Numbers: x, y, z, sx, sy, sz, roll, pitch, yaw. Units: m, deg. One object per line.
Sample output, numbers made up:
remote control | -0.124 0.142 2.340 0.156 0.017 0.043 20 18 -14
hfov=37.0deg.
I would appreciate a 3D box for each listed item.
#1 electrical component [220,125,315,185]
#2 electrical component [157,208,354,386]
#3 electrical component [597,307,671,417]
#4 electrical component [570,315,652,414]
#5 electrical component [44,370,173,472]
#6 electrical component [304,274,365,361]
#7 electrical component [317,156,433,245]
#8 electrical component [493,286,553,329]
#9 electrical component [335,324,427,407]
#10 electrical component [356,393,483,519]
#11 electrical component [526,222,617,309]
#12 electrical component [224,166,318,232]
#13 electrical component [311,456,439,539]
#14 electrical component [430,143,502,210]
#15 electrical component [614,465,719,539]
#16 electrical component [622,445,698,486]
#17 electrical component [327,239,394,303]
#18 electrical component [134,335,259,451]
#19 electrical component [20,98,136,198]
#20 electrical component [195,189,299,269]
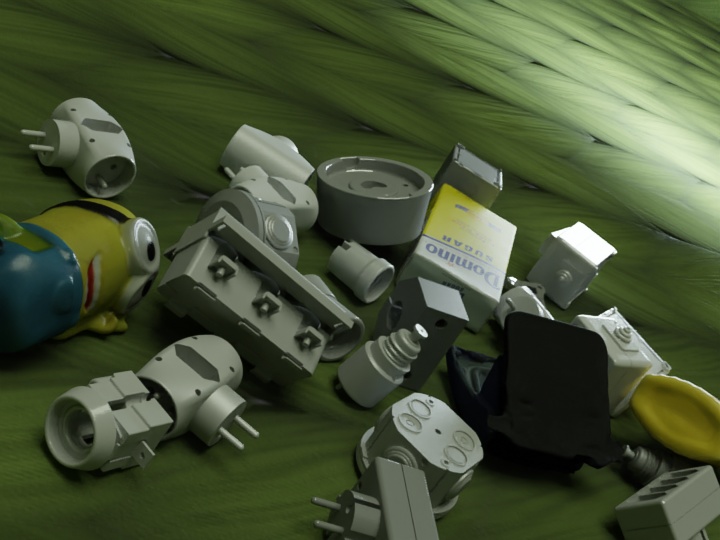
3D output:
electrical component | -0.081 -0.102 1.004 0.077 0.043 0.079 33 27 -1
electrical component | -0.077 0.023 0.756 0.121 0.079 0.063 41 51 -23
electrical component | 0.242 0.094 1.015 0.096 0.061 0.062 50 31 15
electrical component | 0.203 0.084 0.944 0.061 0.096 0.061 7 37 -40
electrical component | -0.149 0.090 0.628 0.066 0.048 0.055 45 23 22
electrical component | -0.031 0.034 0.843 0.044 0.044 0.065 5 34 -42
electrical component | 0.011 -0.059 1.001 0.108 0.060 0.108 6 25 -3
electrical component | 0.153 0.049 0.988 0.077 0.043 0.079 56 8 37
electrical component | 0.018 0.069 0.805 0.040 0.078 0.040 40 22 -20
electrical component | 0.042 0.130 0.754 0.080 0.051 0.080 25 29 -15
electrical component | 0.220 -0.006 1.143 0.061 0.061 0.096 40 29 13
electrical component | -0.088 -0.064 0.936 0.077 0.043 0.079 -7 47 -51
electrical component | 0.004 0.160 0.671 0.076 0.047 0.083 21 30 -21
electrical component | 0.115 -0.092 1.179 0.062 0.061 0.096 31 20 -4
electrical component | 0.253 0.206 0.851 0.083 0.047 0.075 -17 85 -44
electrical component | 0.258 0.173 0.919 0.078 0.040 0.040 30 28 -5
electrical component | 0.000 0.000 0.931 0.046 0.040 0.040 38 28 22
electrical component | -0.100 0.085 0.687 0.079 0.043 0.077 39 28 10
electrical component | -0.227 -0.098 0.847 0.079 0.043 0.077 2 41 -44
electrical component | -0.089 -0.020 0.828 0.051 0.080 0.080 10 35 -46
